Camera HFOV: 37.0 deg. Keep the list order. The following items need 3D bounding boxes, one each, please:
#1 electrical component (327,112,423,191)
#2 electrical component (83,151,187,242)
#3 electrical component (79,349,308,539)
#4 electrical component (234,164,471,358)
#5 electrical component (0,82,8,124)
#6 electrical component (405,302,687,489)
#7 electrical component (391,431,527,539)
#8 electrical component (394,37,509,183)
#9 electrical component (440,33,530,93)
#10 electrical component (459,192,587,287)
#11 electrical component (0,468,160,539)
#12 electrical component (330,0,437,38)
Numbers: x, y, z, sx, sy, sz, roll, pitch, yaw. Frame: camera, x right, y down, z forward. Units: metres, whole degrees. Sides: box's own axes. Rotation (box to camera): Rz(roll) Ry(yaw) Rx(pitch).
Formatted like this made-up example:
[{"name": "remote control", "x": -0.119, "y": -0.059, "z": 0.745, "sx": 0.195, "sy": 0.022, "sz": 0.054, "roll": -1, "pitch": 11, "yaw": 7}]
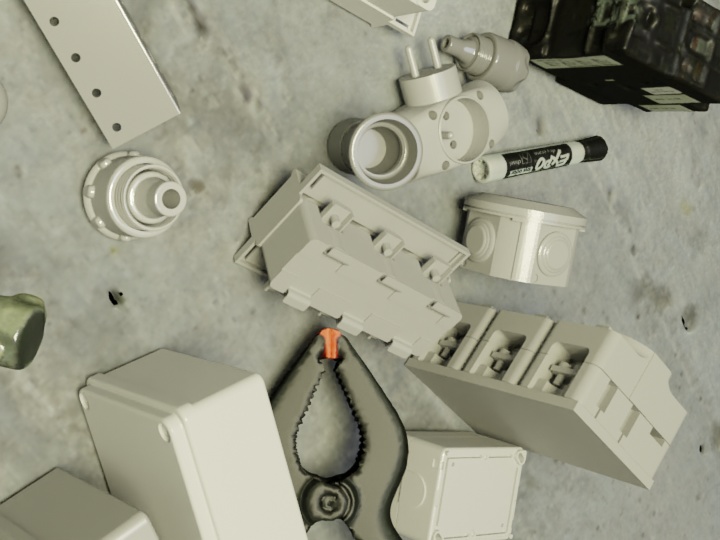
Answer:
[{"name": "electrical component", "x": 0.005, "y": -0.071, "z": 0.633, "sx": 0.044, "sy": 0.065, "sz": 0.044, "roll": -3, "pitch": 100, "yaw": -18}, {"name": "electrical component", "x": -0.111, "y": -0.037, "z": 0.555, "sx": 0.048, "sy": 0.062, "sz": 0.048, "roll": -4, "pitch": 97, "yaw": -35}, {"name": "electrical component", "x": -0.087, "y": 0.104, "z": 0.559, "sx": 0.056, "sy": 0.109, "sz": 0.108, "roll": -24, "pitch": 108, "yaw": -34}, {"name": "electrical component", "x": 0.000, "y": 0.000, "z": 0.631, "sx": 0.121, "sy": 0.063, "sz": 0.079, "roll": 27, "pitch": 120, "yaw": -34}, {"name": "electrical component", "x": -0.206, "y": -0.097, "z": 0.483, "sx": 0.054, "sy": 0.059, "sz": 0.095, "roll": -40, "pitch": 116, "yaw": -26}, {"name": "electrical component", "x": 0.116, "y": 0.071, "z": 0.675, "sx": 0.089, "sy": 0.150, "sz": 0.061, "roll": 45, "pitch": 70, "yaw": -31}, {"name": "electrical component", "x": 0.061, "y": 0.139, "z": 0.702, "sx": 0.096, "sy": 0.061, "sz": 0.061, "roll": 8, "pitch": 91, "yaw": -43}, {"name": "electrical component", "x": 0.047, "y": -0.104, "z": 0.673, "sx": 0.077, "sy": 0.044, "sz": 0.079, "roll": -27, "pitch": 110, "yaw": -31}, {"name": "electrical component", "x": 0.079, "y": -0.138, "z": 0.700, "sx": 0.061, "sy": 0.035, "sz": 0.035, "roll": 13, "pitch": 87, "yaw": -33}, {"name": "electrical component", "x": 0.105, "y": -0.021, "z": 0.703, "sx": 0.080, "sy": 0.080, "sz": 0.051, "roll": 6, "pitch": 97, "yaw": -36}, {"name": "electrical component", "x": -0.130, "y": 0.165, "z": 0.534, "sx": 0.056, "sy": 0.109, "sz": 0.108, "roll": -33, "pitch": 113, "yaw": -32}, {"name": "electrical component", "x": 0.015, "y": -0.174, "z": 0.632, "sx": 0.081, "sy": 0.064, "sz": 0.042, "roll": 21, "pitch": 83, "yaw": -36}]
